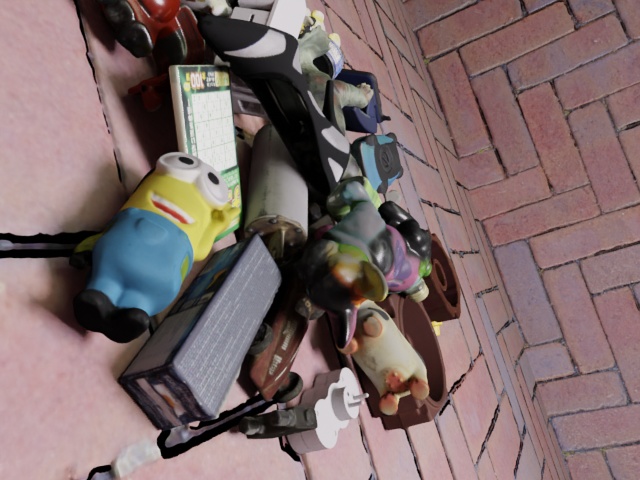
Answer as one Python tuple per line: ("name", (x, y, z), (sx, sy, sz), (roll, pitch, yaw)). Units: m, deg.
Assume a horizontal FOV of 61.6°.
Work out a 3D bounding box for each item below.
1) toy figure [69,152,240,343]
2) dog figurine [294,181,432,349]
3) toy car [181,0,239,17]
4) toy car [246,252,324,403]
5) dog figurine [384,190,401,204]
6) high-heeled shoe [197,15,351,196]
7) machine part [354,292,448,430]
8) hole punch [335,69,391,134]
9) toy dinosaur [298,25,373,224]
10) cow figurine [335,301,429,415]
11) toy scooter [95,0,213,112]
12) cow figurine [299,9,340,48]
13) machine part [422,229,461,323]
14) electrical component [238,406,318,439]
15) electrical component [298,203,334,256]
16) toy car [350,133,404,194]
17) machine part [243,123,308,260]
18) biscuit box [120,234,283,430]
("toy figure", (-0.137, -0.001, 0.436), (0.082, 0.089, 0.180), (52, 37, -32))
("dog figurine", (0.060, 0.038, 0.630), (0.191, 0.108, 0.219), (29, 27, -16))
("toy car", (-0.129, -0.332, 0.724), (0.202, 0.074, 0.056), (-61, 161, -61))
("toy car", (-0.035, 0.093, 0.613), (0.202, 0.053, 0.089), (-71, 142, -58))
("dog figurine", (0.115, 0.006, 0.953), (0.190, 0.121, 0.172), (30, 62, -72))
("high-heeled shoe", (-0.046, -0.135, 0.588), (0.248, 0.086, 0.145), (8, 87, -52))
("machine part", (0.130, 0.182, 0.862), (0.201, 0.087, 0.201), (-6, 75, -66))
("hole punch", (0.047, -0.238, 0.980), (0.092, 0.142, 0.115), (-60, 148, -27))
("toy dinosaur", (-0.007, -0.156, 0.813), (0.192, 0.131, 0.405), (16, 60, -48))
("cow figurine", (0.069, 0.122, 0.724), (0.195, 0.085, 0.127), (53, 14, 3))
("toy scooter", (-0.169, -0.199, 0.540), (0.183, 0.075, 0.135), (61, 26, -30))
("cow figurine", (-0.022, -0.384, 1.022), (0.167, 0.068, 0.098), (36, 46, -51))
("machine part", (0.215, 0.071, 1.031), (0.179, 0.056, 0.179), (45, 34, -42))
("electrical component", (-0.035, 0.179, 0.528), (0.094, 0.063, 0.021), (33, 42, -55))
("electrical component", (-0.003, -0.003, 0.755), (0.102, 0.078, 0.045), (55, -14, -22))
("toy car", (0.085, -0.142, 0.999), (0.161, 0.103, 0.109), (-36, 116, -55))
("machine part", (-0.053, -0.066, 0.676), (0.079, 0.079, 0.243), (46, 32, -43))
("biscuit box", (-0.095, 0.073, 0.490), (0.062, 0.059, 0.203), (60, 26, -20))
